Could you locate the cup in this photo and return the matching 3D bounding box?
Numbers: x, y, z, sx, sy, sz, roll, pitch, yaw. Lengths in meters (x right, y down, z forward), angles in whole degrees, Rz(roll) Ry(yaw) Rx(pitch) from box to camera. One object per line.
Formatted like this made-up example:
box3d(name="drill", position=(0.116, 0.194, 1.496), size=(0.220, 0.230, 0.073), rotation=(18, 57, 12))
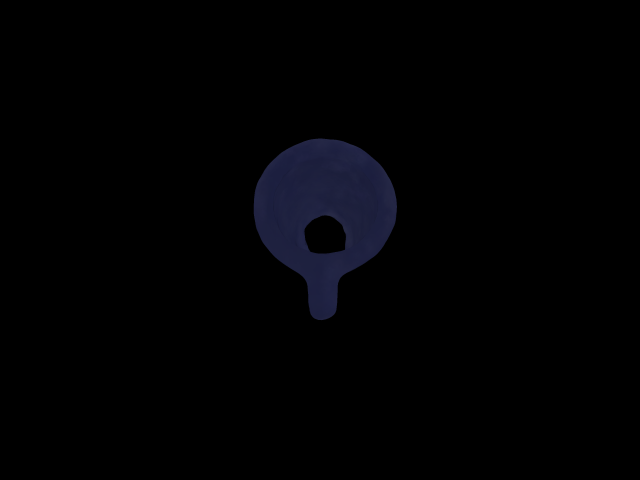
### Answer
box3d(name="cup", position=(0.004, 0.001, 0.400), size=(0.091, 0.095, 0.118), rotation=(0, 74, 0))
